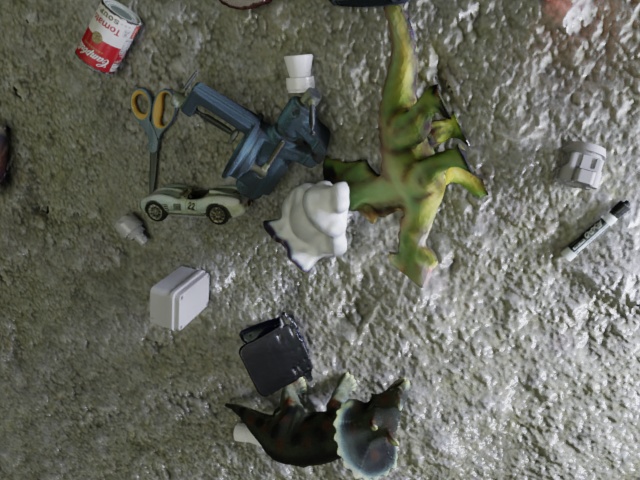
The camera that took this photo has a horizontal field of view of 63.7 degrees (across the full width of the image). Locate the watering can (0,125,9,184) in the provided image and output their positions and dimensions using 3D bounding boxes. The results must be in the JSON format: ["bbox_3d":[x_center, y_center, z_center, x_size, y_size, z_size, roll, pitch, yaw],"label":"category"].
[{"bbox_3d":[-0.718,-0.135,0.987,0.225,0.342,0.105,20,21,7],"label":"watering can"}]

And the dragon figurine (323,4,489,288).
[{"bbox_3d":[0.102,-0.128,0.787,0.240,0.411,0.123,-24,-2,28],"label":"dragon figurine"}]

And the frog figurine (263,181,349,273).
[{"bbox_3d":[0.002,-0.041,0.815,0.122,0.140,0.156,8,-45,-41],"label":"frog figurine"}]
